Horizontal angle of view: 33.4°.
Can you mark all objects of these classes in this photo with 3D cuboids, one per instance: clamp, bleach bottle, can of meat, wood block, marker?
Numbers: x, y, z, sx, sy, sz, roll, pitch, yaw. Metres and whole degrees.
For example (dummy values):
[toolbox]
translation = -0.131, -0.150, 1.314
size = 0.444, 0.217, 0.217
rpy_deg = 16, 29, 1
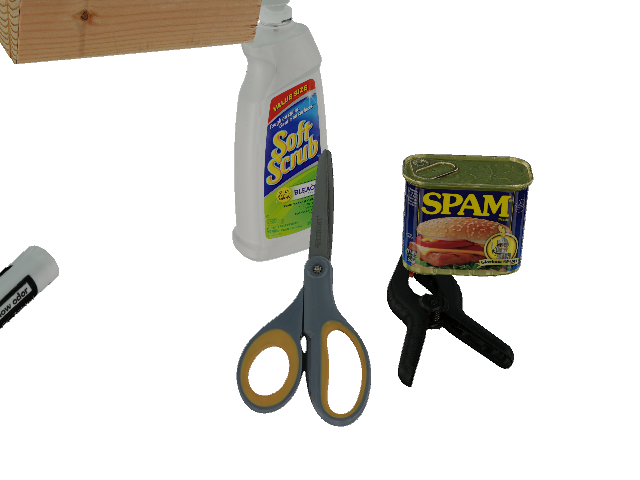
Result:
[clamp]
translation = 0.126, 0.078, 1.103
size = 0.120, 0.171, 0.039
rpy_deg = 2, -43, -12
[bleach bottle]
translation = -0.044, -0.109, 1.041
size = 0.102, 0.251, 0.068
rpy_deg = -16, 31, -23
[can of meat]
translation = 0.115, -0.020, 0.859
size = 0.102, 0.084, 0.057
rpy_deg = 2, 27, 3
[wood block]
translation = -0.154, -0.208, 0.849
size = 0.205, 0.091, 0.090
rpy_deg = -12, 44, -32
[marker]
translation = -0.158, 0.045, 0.454
size = 0.020, 0.020, 0.121
rpy_deg = 0, 36, 38

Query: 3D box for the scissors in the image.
[scissors]
translation = -0.019, 0.033, 0.718
size = 0.096, 0.202, 0.016
rpy_deg = -14, -28, 0
